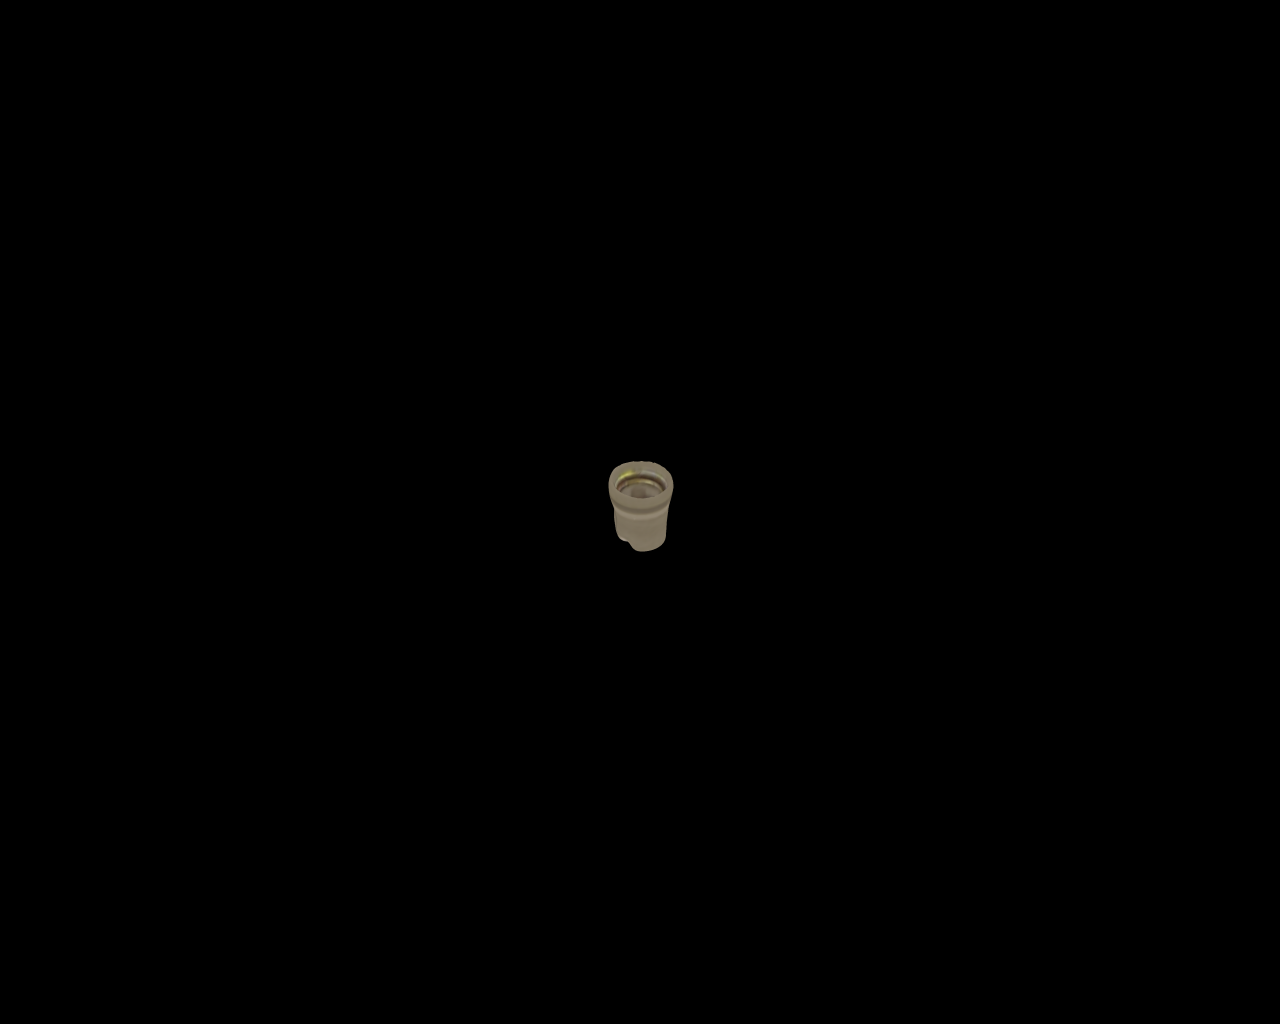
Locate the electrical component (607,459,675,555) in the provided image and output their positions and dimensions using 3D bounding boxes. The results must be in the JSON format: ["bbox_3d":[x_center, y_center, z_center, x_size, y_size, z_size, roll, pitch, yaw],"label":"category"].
[{"bbox_3d":[0.001,-0.003,0.650,0.040,0.046,0.040,0,39,0],"label":"electrical component"}]
